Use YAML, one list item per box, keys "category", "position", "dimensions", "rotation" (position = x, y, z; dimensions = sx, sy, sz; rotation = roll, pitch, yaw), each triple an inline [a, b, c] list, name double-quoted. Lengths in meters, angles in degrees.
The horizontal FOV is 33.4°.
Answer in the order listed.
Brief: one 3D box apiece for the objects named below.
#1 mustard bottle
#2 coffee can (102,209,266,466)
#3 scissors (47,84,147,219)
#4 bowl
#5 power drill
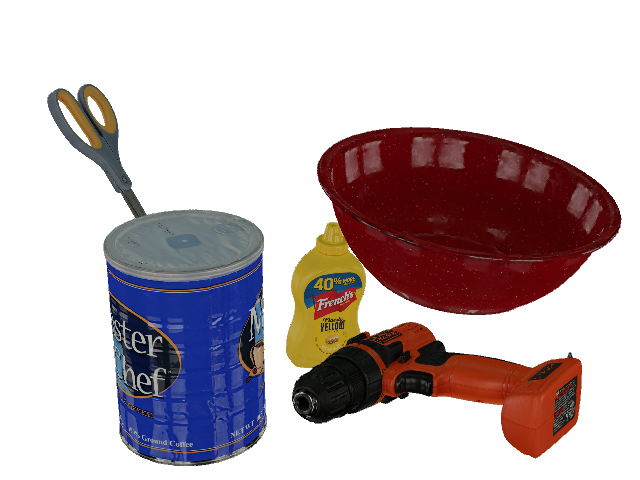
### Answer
- category: "mustard bottle"
  position: [0.010, 0.067, 1.360]
  dimensions: [0.096, 0.192, 0.058]
  rotation: [-4, 25, -20]
- category: "coffee can"
  position: [-0.088, 0.063, 0.711]
  dimensions: [0.103, 0.140, 0.103]
  rotation: [0, 23, 0]
- category: "scissors"
  position: [-0.198, -0.074, 1.063]
  dimensions: [0.016, 0.201, 0.096]
  rotation: [-24, 27, 25]
- category: "bowl"
  position: [0.075, -0.006, 0.576]
  dimensions: [0.162, 0.055, 0.162]
  rotation: [6, 27, -3]
- category: "power drill"
  position: [0.094, 0.114, 0.827]
  dimensions: [0.188, 0.057, 0.184]
  rotation: [10, 17, 32]
